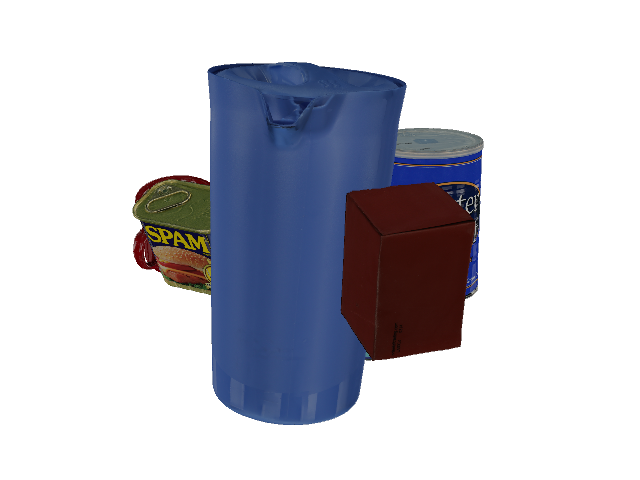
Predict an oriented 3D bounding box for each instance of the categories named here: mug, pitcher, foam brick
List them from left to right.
[{"bbox_3d":[-0.164,-0.009,1.184,0.093,0.081,0.117,20,39,24],"label":"mug"},{"bbox_3d":[-0.015,-0.004,0.756,0.148,0.243,0.145,-8,20,-36],"label":"pitcher"},{"bbox_3d":[0.044,0.015,0.560,0.053,0.078,0.051,-7,31,-17],"label":"foam brick"}]

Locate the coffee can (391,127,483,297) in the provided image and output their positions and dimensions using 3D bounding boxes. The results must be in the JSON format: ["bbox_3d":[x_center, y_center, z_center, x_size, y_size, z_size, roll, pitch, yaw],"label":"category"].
[{"bbox_3d":[0.095,-0.024,0.973,0.103,0.140,0.103,-1,17,0],"label":"coffee can"}]

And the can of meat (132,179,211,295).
[{"bbox_3d":[-0.107,0.000,0.951,0.102,0.084,0.057,11,45,30],"label":"can of meat"}]

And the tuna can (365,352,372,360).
[{"bbox_3d":[0.049,0.103,1.181,0.086,0.034,0.086,0,15,0],"label":"tuna can"}]
